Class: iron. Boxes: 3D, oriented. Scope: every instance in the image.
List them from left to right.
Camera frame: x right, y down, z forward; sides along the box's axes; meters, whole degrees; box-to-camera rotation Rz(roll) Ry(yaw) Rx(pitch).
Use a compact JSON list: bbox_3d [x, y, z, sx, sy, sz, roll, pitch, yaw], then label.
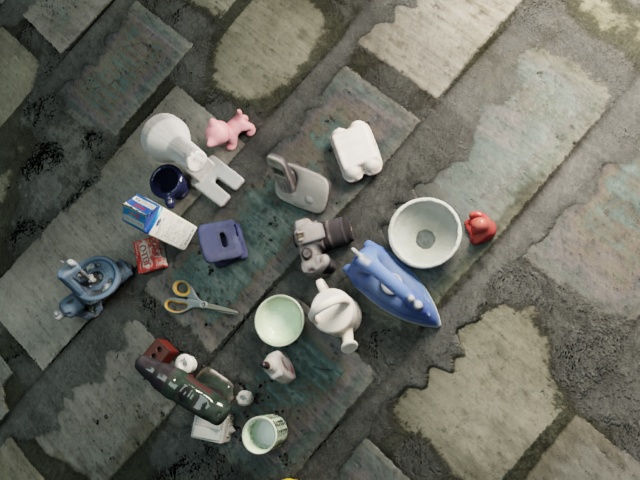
[{"bbox_3d":[0.167,0.103,1.285,0.257,0.142,0.119,39,88,18],"label":"iron"}]

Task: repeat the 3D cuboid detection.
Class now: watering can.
[{"bbox_3d":[0.035,0.165,1.274,0.172,0.194,0.101,40,88,19],"label":"watering can"}]

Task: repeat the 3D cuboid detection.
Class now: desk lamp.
[{"bbox_3d":[-0.320,-0.204,1.434,0.203,0.214,0.118,36,87,18],"label":"desk lamp"}]

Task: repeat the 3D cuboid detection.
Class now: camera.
[{"bbox_3d":[0.013,0.005,1.366,0.136,0.101,0.143,-16,74,9],"label":"camera"}]

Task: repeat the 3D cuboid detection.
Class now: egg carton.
[{"bbox_3d":[0.090,-0.220,1.419,0.107,0.069,0.150,-22,73,7],"label":"egg carton"}]

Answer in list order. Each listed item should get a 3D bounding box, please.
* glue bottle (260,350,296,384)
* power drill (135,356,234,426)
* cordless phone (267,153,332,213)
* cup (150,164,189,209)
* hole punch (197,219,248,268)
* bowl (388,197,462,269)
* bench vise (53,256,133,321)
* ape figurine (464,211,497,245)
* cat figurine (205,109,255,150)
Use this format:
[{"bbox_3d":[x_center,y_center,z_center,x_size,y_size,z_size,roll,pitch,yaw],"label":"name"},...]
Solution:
[{"bbox_3d":[-0.101,0.285,1.287,0.037,0.173,0.078,-31,72,4],"label":"glue bottle"},{"bbox_3d":[-0.287,0.336,1.300,0.229,0.209,0.076,28,84,18],"label":"power drill"},{"bbox_3d":[-0.053,-0.142,1.372,0.147,0.185,0.094,20,82,17],"label":"cordless phone"},{"bbox_3d":[-0.379,-0.129,1.492,0.091,0.095,0.118,-14,74,10],"label":"cup"},{"bbox_3d":[-0.243,0.004,1.431,0.101,0.091,0.108,-21,73,8],"label":"hole punch"},{"bbox_3d":[0.244,-0.010,1.330,0.167,0.075,0.167,-3,76,12],"label":"bowl"},{"bbox_3d":[-0.584,0.123,1.413,0.121,0.220,0.207,28,84,18],"label":"bench vise"},{"bbox_3d":[0.362,-0.030,1.298,0.076,0.092,0.078,17,81,17],"label":"ape figurine"},{"bbox_3d":[-0.244,-0.290,1.487,0.128,0.118,0.067,-41,71,1],"label":"cat figurine"}]
